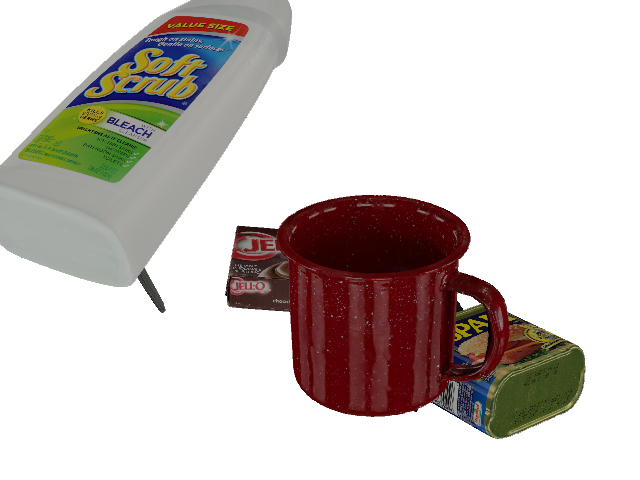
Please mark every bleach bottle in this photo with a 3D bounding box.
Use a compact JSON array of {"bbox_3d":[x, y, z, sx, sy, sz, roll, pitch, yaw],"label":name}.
[{"bbox_3d":[-0.094,-0.090,0.647,0.103,0.250,0.068,17,-36,18],"label":"bleach bottle"}]

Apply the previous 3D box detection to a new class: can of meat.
[{"bbox_3d":[0.123,0.090,0.749,0.101,0.057,0.084,-14,27,-35],"label":"can of meat"}]

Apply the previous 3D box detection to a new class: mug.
[{"bbox_3d":[0.037,0.035,0.522,0.117,0.081,0.093,12,29,26],"label":"mug"}]

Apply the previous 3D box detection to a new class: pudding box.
[{"bbox_3d":[-0.023,0.025,0.941,0.113,0.039,0.090,6,29,-3],"label":"pudding box"}]

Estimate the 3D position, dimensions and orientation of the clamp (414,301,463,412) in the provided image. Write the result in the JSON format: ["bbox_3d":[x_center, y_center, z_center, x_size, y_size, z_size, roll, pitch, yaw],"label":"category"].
[{"bbox_3d":[0.130,0.101,1.095,0.120,0.171,0.039,2,-44,-14],"label":"clamp"}]

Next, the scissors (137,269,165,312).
[{"bbox_3d":[-0.199,-0.030,1.030,0.016,0.201,0.096,-24,26,21],"label":"scissors"}]
